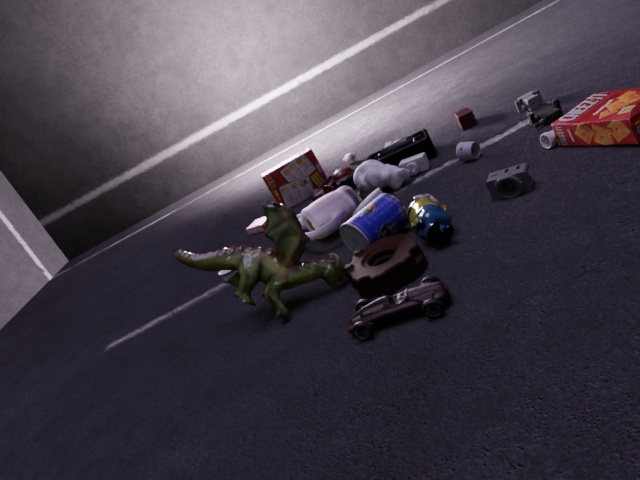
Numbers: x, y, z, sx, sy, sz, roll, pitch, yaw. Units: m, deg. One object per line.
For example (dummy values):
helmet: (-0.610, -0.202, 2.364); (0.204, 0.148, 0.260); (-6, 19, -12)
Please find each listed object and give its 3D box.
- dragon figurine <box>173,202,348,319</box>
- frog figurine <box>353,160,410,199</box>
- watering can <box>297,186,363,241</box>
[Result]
dragon figurine: (-0.127, 0.027, 1.187); (0.123, 0.411, 0.241); (-42, -23, -79)
frog figurine: (0.184, -0.198, 1.567); (0.139, 0.123, 0.157); (-20, -4, -40)
watering can: (0.005, -0.077, 1.533); (0.225, 0.103, 0.350); (-31, 17, -10)
